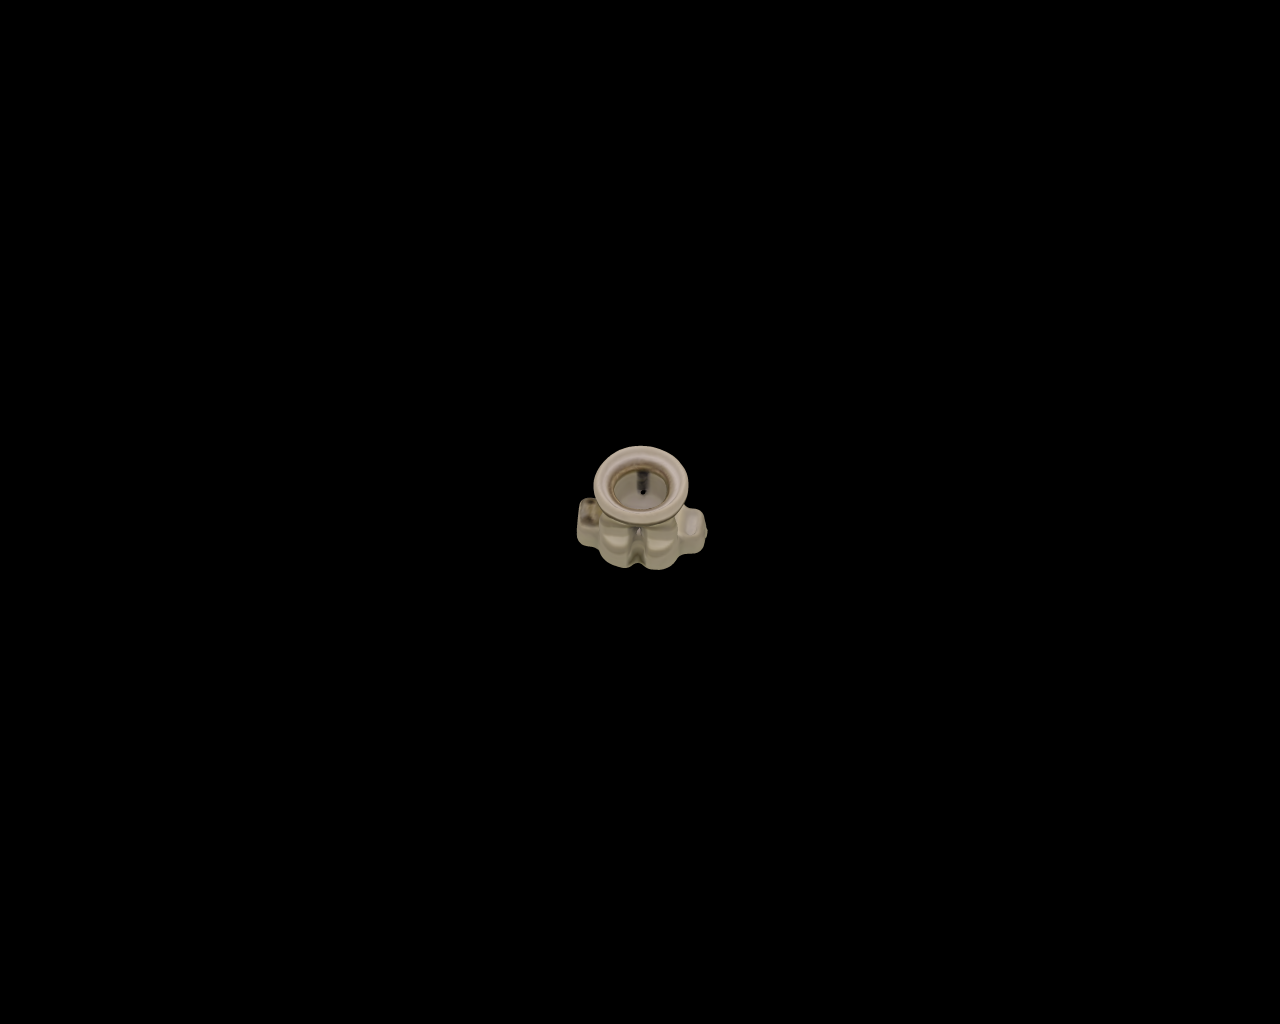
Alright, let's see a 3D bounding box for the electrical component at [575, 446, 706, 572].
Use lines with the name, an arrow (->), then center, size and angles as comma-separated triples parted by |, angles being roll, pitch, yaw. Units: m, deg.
electrical component -> 0.001, -0.003, 0.650 | 0.078, 0.058, 0.056 | 5, -37, 4
